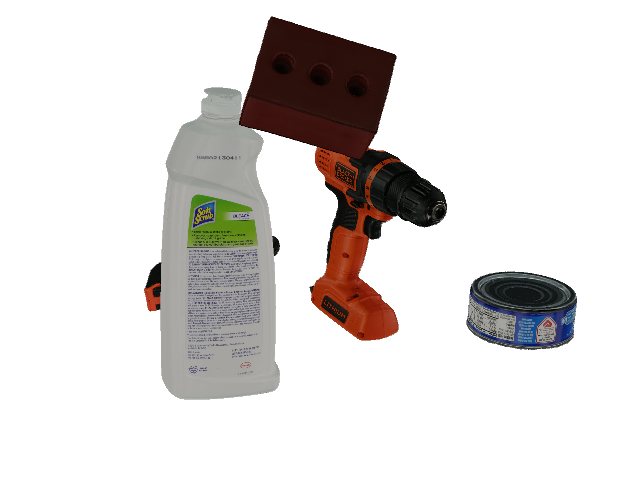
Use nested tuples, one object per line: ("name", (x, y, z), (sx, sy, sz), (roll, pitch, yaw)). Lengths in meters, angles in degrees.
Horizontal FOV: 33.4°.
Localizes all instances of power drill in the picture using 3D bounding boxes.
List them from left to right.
("power drill", (0.053, 0.002, 1.077), (0.057, 0.188, 0.185), (-8, 27, -32))

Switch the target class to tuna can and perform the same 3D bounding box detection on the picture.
("tuna can", (0.161, 0.054, 0.854), (0.086, 0.034, 0.086), (2, 19, -1))

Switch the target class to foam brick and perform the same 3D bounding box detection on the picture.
("foam brick", (-0.003, -0.088, 0.623), (0.078, 0.053, 0.051), (16, -14, -3))

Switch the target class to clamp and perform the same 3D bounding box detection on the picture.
("clamp", (-0.128, 0.029, 1.213), (0.120, 0.039, 0.171), (1, 30, 31))

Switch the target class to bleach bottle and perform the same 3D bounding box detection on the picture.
("bleach bottle", (-0.077, 0.003, 0.867), (0.102, 0.251, 0.068), (-3, 20, -21))
